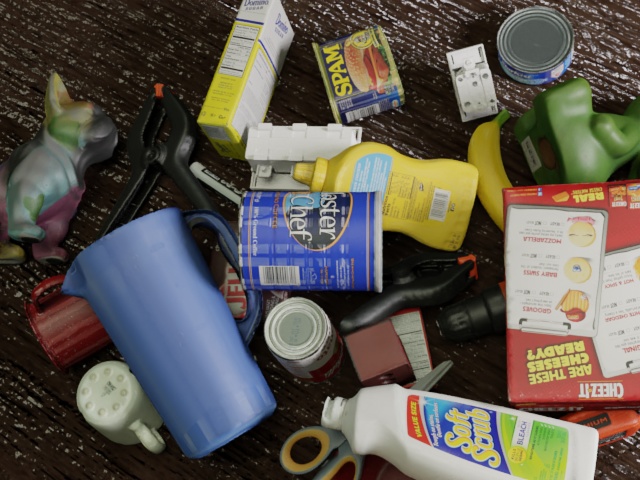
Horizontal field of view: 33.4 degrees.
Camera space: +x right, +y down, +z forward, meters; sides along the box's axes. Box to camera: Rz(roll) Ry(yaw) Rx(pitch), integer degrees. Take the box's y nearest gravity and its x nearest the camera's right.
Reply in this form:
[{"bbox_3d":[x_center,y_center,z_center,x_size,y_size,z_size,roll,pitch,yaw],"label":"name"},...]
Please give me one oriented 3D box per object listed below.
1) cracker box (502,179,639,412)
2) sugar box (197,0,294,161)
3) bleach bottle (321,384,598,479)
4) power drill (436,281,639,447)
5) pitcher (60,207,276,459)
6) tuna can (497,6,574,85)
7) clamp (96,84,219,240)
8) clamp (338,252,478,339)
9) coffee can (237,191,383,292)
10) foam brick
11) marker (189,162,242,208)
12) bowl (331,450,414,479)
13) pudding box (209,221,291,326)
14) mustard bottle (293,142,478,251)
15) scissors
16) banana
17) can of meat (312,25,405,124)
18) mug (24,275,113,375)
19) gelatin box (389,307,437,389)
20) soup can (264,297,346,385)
[{"bbox_3d":[0.259,0.054,1.019,0.164,0.072,0.213,-3,71,13],"label":"cracker box"},{"bbox_3d":[-0.084,-0.191,1.240,0.048,0.093,0.176,11,72,16],"label":"sugar box"},{"bbox_3d":[0.123,0.194,0.986,0.251,0.068,0.102,12,48,11],"label":"bleach bottle"},{"bbox_3d":[0.227,0.122,1.072,0.184,0.057,0.188,-20,68,7],"label":"power drill"},{"bbox_3d":[-0.138,0.092,1.106,0.149,0.144,0.243,-33,84,24],"label":"pitcher"},{"bbox_3d":[0.244,-0.220,1.210,0.086,0.033,0.086,-4,69,11],"label":"tuna can"},{"bbox_3d":[-0.195,-0.085,1.249,0.165,0.036,0.210,-19,60,21],"label":"clamp"},{"bbox_3d":[0.079,0.044,1.130,0.171,0.039,0.120,-17,38,-15],"label":"clamp"},{"bbox_3d":[-0.007,0.001,1.077,0.140,0.103,0.103,0,70,4],"label":"coffee can"},{"bbox_3d":[0.060,0.119,1.065,0.053,0.078,0.051,-23,67,4],"label":"foam brick"},{"bbox_3d":[-0.103,-0.053,1.232,0.121,0.020,0.020,34,80,22],"label":"marker"},{"bbox_3d":[0.092,0.245,1.053,0.162,0.055,0.162,-6,66,13],"label":"bowl"},{"bbox_3d":[-0.076,0.038,1.181,0.090,0.039,0.113,4,71,14],"label":"pudding box"},{"bbox_3d":[0.066,-0.053,1.139,0.191,0.058,0.096,12,99,-3],"label":"mustard bottle"},{"bbox_3d":[0.038,0.178,1.057,0.096,0.016,0.201,31,79,25],"label":"scissors"},{"bbox_3d":[0.205,-0.054,1.154,0.069,0.037,0.198,-20,67,5],"label":"banana"},{"bbox_3d":[0.045,-0.190,1.232,0.084,0.057,0.102,-17,67,3],"label":"can of meat"},{"bbox_3d":[-0.271,0.081,1.171,0.081,0.117,0.093,-30,42,-5],"label":"mug"},{"bbox_3d":[0.079,0.119,1.121,0.073,0.030,0.089,-13,68,6],"label":"gelatin box"},{"bbox_3d":[-0.015,0.105,1.108,0.068,0.102,0.068,-4,68,11],"label":"soup can"}]
